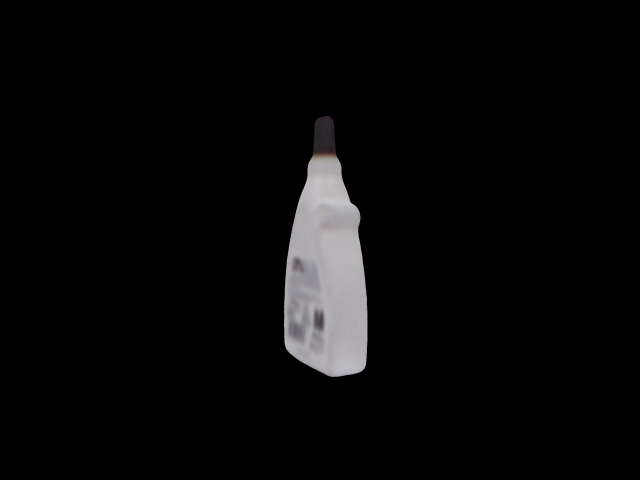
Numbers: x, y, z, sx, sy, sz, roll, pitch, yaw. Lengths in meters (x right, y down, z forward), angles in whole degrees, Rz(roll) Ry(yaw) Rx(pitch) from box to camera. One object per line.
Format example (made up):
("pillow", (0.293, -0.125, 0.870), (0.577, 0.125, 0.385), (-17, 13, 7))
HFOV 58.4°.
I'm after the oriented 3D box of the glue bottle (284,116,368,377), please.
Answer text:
("glue bottle", (0.004, 0.001, 0.400), (0.037, 0.173, 0.078), (-4, 7, -29))
